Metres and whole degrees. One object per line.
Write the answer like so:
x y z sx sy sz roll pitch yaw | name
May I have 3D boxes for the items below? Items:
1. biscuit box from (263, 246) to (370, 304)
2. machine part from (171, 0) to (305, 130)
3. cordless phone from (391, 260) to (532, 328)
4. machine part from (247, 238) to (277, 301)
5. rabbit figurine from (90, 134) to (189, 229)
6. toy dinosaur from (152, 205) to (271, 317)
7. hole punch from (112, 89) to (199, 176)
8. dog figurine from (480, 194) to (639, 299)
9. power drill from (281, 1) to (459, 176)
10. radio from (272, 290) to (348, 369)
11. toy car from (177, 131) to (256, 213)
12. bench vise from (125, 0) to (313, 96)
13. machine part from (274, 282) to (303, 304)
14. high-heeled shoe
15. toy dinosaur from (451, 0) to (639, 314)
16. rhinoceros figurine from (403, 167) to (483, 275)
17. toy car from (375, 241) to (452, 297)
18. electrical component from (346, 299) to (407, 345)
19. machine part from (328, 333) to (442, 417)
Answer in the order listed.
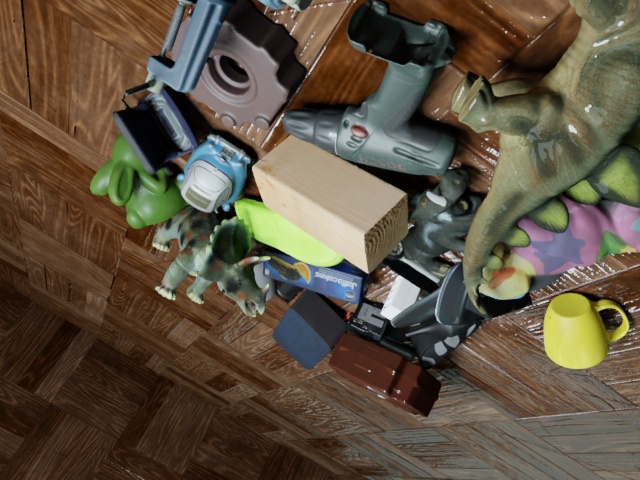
-0.007 0.058 1.012 0.203 0.059 0.062 15 117 18 | biscuit box
-0.110 -0.224 0.696 0.179 0.056 0.179 20 147 14 | machine part
0.206 0.094 0.813 0.184 0.146 0.089 -39 66 48 | cordless phone
-0.132 0.059 1.117 0.079 0.079 0.243 19 148 15 | machine part
-0.329 -0.118 0.963 0.121 0.159 0.170 18 134 35 | rabbit figurine
-0.221 -0.005 1.014 0.131 0.192 0.405 34 -168 -39 | toy dinosaur
-0.252 -0.174 0.847 0.142 0.092 0.116 58 180 -18 | hole punch
0.309 0.004 0.636 0.219 0.108 0.191 13 120 14 | dog figurine
0.059 -0.164 0.630 0.232 0.086 0.207 21 145 9 | power drill
-0.026 0.211 1.235 0.131 0.073 0.229 43 152 7 | radio
-0.178 -0.099 0.893 0.109 0.103 0.161 33 151 -11 | toy car
-0.117 -0.250 0.559 0.224 0.129 0.240 34 116 4 | bench vise
-0.047 0.084 1.117 0.084 0.039 0.139 25 137 -12 | machine part
0.249 0.186 1.042 0.145 0.086 0.248 -19 153 12 | high-heeled shoe
0.224 -0.105 0.492 0.199 0.105 0.471 27 130 -2 | toy dinosaur
0.172 -0.028 0.757 0.112 0.073 0.190 30 150 9 | rhinoceros figurine
0.160 0.046 0.887 0.202 0.056 0.073 32 156 -5 | toy car
0.119 0.170 1.085 0.119 0.075 0.047 25 149 14 | electrical component
0.132 0.279 1.108 0.201 0.087 0.201 18 165 38 | machine part
